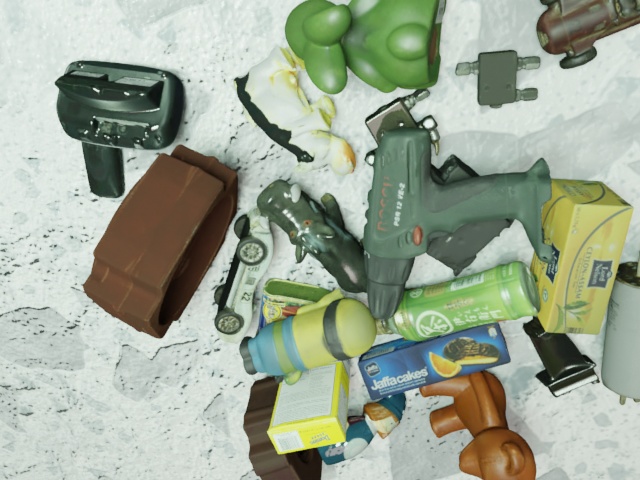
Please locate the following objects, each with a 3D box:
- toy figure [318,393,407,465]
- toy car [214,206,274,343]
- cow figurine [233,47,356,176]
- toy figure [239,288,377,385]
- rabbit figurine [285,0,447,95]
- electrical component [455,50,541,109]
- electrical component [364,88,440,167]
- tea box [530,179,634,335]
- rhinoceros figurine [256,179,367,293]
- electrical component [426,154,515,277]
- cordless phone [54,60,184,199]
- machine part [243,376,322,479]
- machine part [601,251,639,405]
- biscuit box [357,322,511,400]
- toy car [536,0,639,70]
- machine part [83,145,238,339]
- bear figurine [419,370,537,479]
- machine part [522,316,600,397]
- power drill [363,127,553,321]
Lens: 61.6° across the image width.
[{"bbox_3d":[0.068,0.281,0.807,0.154,0.058,0.064,-28,154,-6],"label":"toy figure"},{"bbox_3d":[-0.103,0.048,0.728,0.056,0.074,0.201,12,116,-18],"label":"toy car"},{"bbox_3d":[-0.030,-0.136,0.641,0.098,0.068,0.167,-27,105,23],"label":"cow figurine"},{"bbox_3d":[-0.015,0.131,0.688,0.180,0.089,0.082,-18,114,7],"label":"toy figure"},{"bbox_3d":[0.037,-0.208,0.571,0.170,0.159,0.121,10,126,18],"label":"rabbit figurine"},{"bbox_3d":[0.203,-0.184,0.619,0.094,0.021,0.063,-2,115,7],"label":"electrical component"},{"bbox_3d":[0.097,-0.126,0.644,0.102,0.045,0.078,-24,111,16],"label":"electrical component"},{"bbox_3d":[0.311,0.020,0.659,0.068,0.098,0.169,4,113,4],"label":"tea box"},{"bbox_3d":[-0.001,-0.002,0.677,0.073,0.112,0.190,-37,114,22],"label":"rhinoceros figurine"},{"bbox_3d":[0.159,-0.036,0.672,0.134,0.058,0.115,35,111,-10],"label":"electrical component"},{"bbox_3d":[-0.246,-0.124,0.678,0.147,0.089,0.184,8,126,2],"label":"cordless phone"},{"bbox_3d":[-0.049,0.286,0.783,0.056,0.179,0.179,-20,111,12],"label":"machine part"},{"bbox_3d":[0.416,0.118,0.702,0.079,0.079,0.242,-4,115,8],"label":"machine part"},{"bbox_3d":[0.157,0.162,0.752,0.203,0.059,0.062,-20,91,15],"label":"biscuit box"},{"bbox_3d":[0.330,-0.253,0.558,0.202,0.053,0.089,-19,108,16],"label":"toy car"},{"bbox_3d":[-0.179,0.005,0.633,0.087,0.201,0.201,28,70,1],"label":"machine part"},{"bbox_3d":[0.211,0.267,0.729,0.132,0.196,0.120,-14,115,14],"label":"bear figurine"},{"bbox_3d":[0.334,0.162,0.754,0.084,0.039,0.138,-24,111,22],"label":"machine part"},{"bbox_3d":[0.151,-0.013,0.609,0.208,0.086,0.231,2,105,22],"label":"power drill"}]
